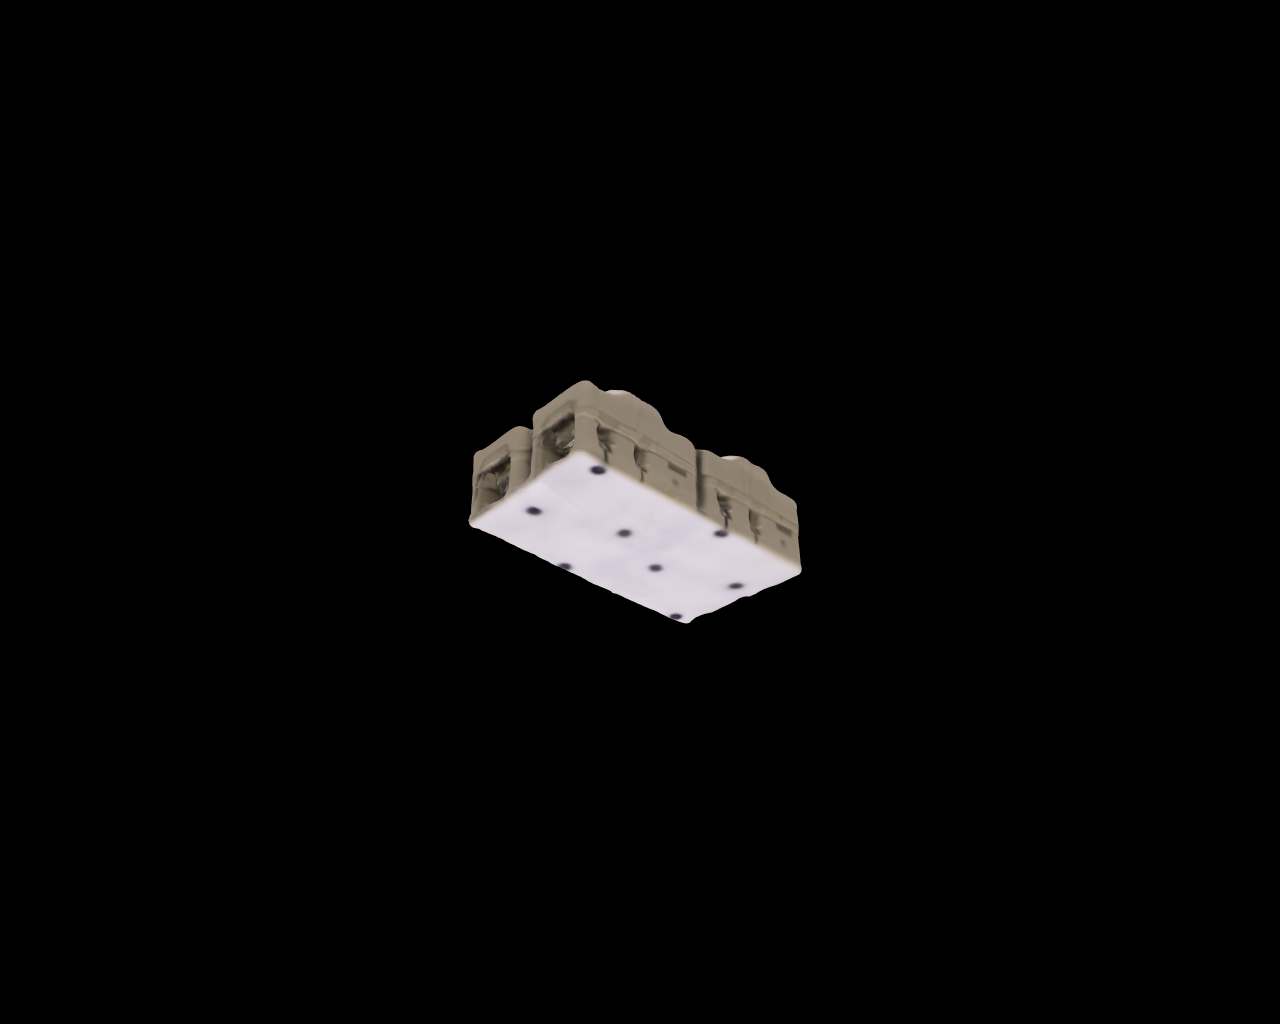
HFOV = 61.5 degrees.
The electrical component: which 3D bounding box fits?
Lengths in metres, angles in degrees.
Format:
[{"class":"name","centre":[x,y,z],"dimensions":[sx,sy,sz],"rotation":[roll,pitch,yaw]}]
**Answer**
[{"class":"electrical component","centre":[0.001,-0.003,0.650],"dimensions":[0.186,0.060,0.105],"rotation":[27,-41,-36]}]
